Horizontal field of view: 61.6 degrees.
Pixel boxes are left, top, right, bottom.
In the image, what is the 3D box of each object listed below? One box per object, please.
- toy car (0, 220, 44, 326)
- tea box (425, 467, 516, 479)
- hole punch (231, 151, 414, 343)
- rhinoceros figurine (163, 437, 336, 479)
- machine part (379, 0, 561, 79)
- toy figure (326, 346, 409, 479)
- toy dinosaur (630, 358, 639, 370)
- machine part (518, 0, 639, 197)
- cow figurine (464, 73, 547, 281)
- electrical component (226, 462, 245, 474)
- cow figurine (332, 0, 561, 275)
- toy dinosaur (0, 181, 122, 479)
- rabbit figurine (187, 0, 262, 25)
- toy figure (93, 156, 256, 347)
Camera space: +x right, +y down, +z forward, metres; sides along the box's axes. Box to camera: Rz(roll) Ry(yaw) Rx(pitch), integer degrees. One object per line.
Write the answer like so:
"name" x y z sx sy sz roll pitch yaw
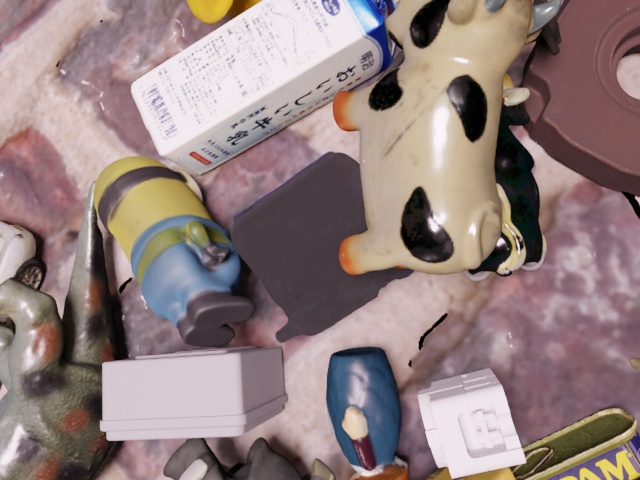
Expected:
"toy car" -0.326 0.078 0.501 0.074 0.056 0.201 21 89 13
"tea box" 0.112 0.247 0.347 0.098 0.068 0.169 -26 86 -36
"hole punch" -0.001 -0.001 0.429 0.142 0.092 0.115 -35 107 -3
"rhinoceros figurine" -0.032 0.215 0.384 0.112 0.073 0.190 -37 78 -27
"machine part" 0.104 -0.139 0.399 0.139 0.084 0.039 -5 120 42
"toy figure" 0.041 0.160 0.408 0.058 0.064 0.154 -15 83 52
"toy dinosaur" 0.348 -0.089 0.309 0.198 0.105 0.471 36 81 -4
"machine part" 0.242 -0.123 0.396 0.180 0.056 0.179 -1 84 13
"cow figurine" 0.123 -0.056 0.394 0.068 0.098 0.167 -8 83 18
"electrical component" -0.062 0.223 0.444 0.094 0.021 0.063 15 88 13
"cow figurine" 0.074 -0.076 0.328 0.127 0.085 0.194 -3 87 45
"toy dinosaur" -0.241 0.164 0.443 0.192 0.131 0.405 41 80 -26
"rabbit figurine" -0.058 -0.254 0.418 0.162 0.173 0.122 -37 82 2
"toy figure" -0.118 0.000 0.427 0.082 0.089 0.180 -39 54 5
